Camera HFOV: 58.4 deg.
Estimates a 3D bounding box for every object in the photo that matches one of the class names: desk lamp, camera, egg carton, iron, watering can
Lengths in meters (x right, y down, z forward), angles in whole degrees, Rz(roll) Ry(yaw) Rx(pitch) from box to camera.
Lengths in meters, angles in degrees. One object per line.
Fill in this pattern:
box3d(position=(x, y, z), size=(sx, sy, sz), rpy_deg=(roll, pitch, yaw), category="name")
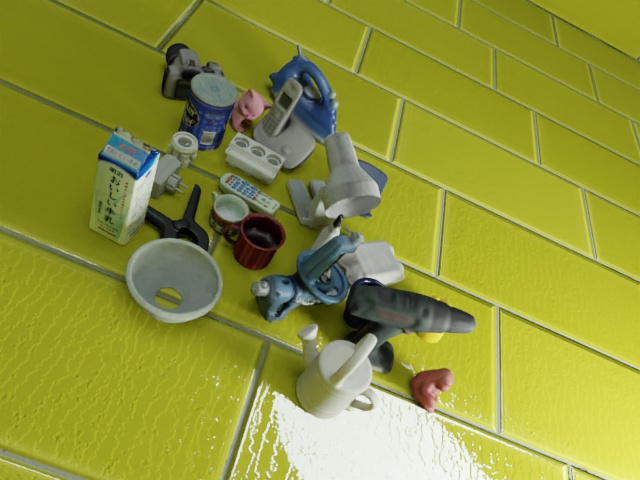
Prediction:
box3d(position=(0.027, -0.113, 1.232), size=(0.118, 0.213, 0.203), rpy_deg=(-3, 55, -30), category="desk lamp")
box3d(position=(-0.311, -0.416, 1.383), size=(0.143, 0.100, 0.136), rpy_deg=(-2, 55, -29), category="camera")
box3d(position=(0.106, 0.056, 1.235), size=(0.151, 0.069, 0.107), rpy_deg=(-7, 57, -33), category="egg carton")
box3d(position=(-0.016, -0.374, 1.477), size=(0.119, 0.141, 0.258), rpy_deg=(-22, 66, -39), category="iron")
box3d(position=(0.031, 0.218, 0.972), size=(0.173, 0.194, 0.101), rpy_deg=(26, 46, -6), category="watering can")

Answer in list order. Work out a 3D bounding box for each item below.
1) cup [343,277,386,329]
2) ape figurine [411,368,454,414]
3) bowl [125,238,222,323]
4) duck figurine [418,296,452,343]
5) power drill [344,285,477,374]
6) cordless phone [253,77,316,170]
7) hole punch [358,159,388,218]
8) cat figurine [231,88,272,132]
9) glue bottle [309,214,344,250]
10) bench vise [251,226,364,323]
box3d(position=(0.098, 0.141, 1.142), size=(0.118, 0.095, 0.092), rpy_deg=(28, 45, -5), category="cup")
box3d(position=(0.222, 0.277, 1.097), size=(0.078, 0.092, 0.076), rpy_deg=(-17, 63, -37), category="ape figurine")
box3d(position=(-0.261, 0.083, 1.012), size=(0.168, 0.074, 0.167), rpy_deg=(15, 48, -17), category="bowl")
box3d(position=(0.249, 0.156, 1.217), size=(0.077, 0.086, 0.104), rpy_deg=(21, 46, -11), category="duck figurine")
box3d(position=(0.141, 0.165, 1.066), size=(0.230, 0.208, 0.075), rpy_deg=(20, 47, -12), category="power drill")
box3d(position=(-0.066, -0.270, 1.333), size=(0.147, 0.185, 0.094), rpy_deg=(43, 46, 10), category="cordless phone")
box3d(position=(0.098, -0.124, 1.365), size=(0.109, 0.091, 0.101), rpy_deg=(26, 46, -6), category="hole punch")
box3d(position=(-0.183, -0.326, 1.364), size=(0.128, 0.117, 0.067), rpy_deg=(36, 45, 3), category="cat figurine")
box3d(position=(0.011, 0.004, 1.154), size=(0.037, 0.173, 0.078), rpy_deg=(34, 45, 2), category="glue bottle")
box3d(position=(-0.013, 0.071, 1.053), size=(0.208, 0.219, 0.121), rpy_deg=(-28, 69, -41), category="bench vise")
